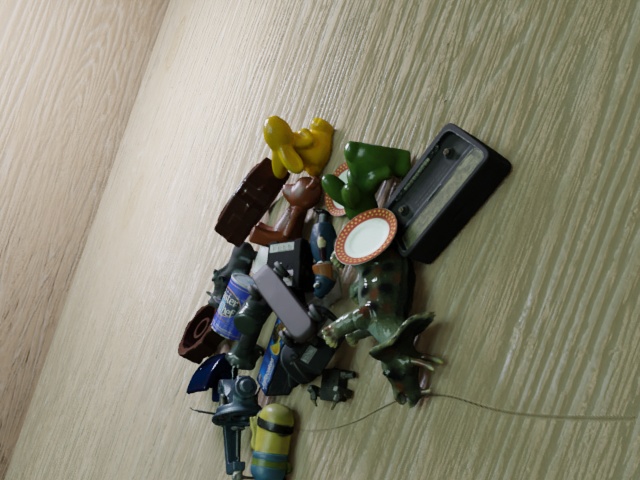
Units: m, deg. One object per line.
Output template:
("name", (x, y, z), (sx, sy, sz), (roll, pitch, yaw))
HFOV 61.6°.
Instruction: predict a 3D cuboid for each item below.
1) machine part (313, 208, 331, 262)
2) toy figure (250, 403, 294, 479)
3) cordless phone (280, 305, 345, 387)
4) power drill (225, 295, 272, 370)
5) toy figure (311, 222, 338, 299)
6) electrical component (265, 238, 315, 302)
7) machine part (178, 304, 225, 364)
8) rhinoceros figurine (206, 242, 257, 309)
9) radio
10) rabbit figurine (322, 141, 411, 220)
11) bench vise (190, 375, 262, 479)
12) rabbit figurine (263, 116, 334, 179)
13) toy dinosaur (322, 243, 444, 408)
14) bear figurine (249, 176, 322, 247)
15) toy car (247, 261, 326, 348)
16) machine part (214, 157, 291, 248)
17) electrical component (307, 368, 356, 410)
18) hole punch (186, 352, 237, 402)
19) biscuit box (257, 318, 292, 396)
("machine part", (-0.003, -0.004, 1.217), (0.084, 0.039, 0.139), (-16, 64, 58))
("toy figure", (-0.097, 0.433, 1.113), (0.089, 0.082, 0.180), (-12, 60, 37))
("cordless phone", (-0.015, 0.230, 1.092), (0.146, 0.089, 0.184), (-53, -13, -28))
("power drill", (-0.137, 0.183, 1.235), (0.207, 0.086, 0.232), (-63, -6, 25))
("toy figure", (0.009, 0.042, 1.084), (0.058, 0.064, 0.154), (-15, 69, 35))
("electrical component", (-0.066, 0.069, 1.133), (0.115, 0.058, 0.134), (-7, 73, 42))
("machine part", (-0.306, 0.244, 1.444), (0.179, 0.056, 0.179), (-39, 28, 25))
("rhinoceros figurine", (-0.224, 0.094, 1.398), (0.073, 0.112, 0.190), (28, 90, 51))
("radio", (0.210, -0.082, 0.945), (0.229, 0.073, 0.131), (-53, 40, 23))
("rabbit figurine", (0.091, -0.105, 1.067), (0.121, 0.159, 0.170), (20, 107, 44))
("bench vise", (-0.194, 0.420, 1.210), (0.223, 0.129, 0.241), (-45, 41, 41))
("rabbit figurine", (-0.068, -0.225, 1.286), (0.122, 0.173, 0.162), (-5, 67, 47))
("toy dinosaur", (0.114, 0.085, 0.969), (0.192, 0.131, 0.405), (-21, 47, 27))
("bear figurine", (-0.075, -0.072, 1.265), (0.120, 0.132, 0.195), (-80, 8, -79))
("toy car", (-0.068, 0.122, 1.041), (0.089, 0.053, 0.202), (-44, 49, 0))
("machine part", (-0.171, -0.095, 1.345), (0.201, 0.087, 0.201), (-52, 4, 38))
("electrical component", (0.022, 0.289, 1.049), (0.102, 0.045, 0.078), (-8, 71, 51))
("hole punch", (-0.275, 0.347, 1.375), (0.142, 0.092, 0.116), (-28, 50, 48))
("biscuit box", (-0.076, 0.240, 1.153), (0.059, 0.063, 0.202), (47, 124, 52))
